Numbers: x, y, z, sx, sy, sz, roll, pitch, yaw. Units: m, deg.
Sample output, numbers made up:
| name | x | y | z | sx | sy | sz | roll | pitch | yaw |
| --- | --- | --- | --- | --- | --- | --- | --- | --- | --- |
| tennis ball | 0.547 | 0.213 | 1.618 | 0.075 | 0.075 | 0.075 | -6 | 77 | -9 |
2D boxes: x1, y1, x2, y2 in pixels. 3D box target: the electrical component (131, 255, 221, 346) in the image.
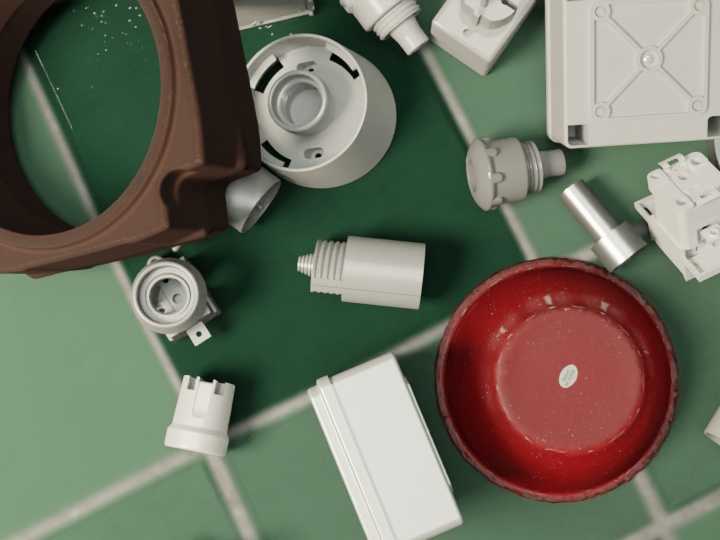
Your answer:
| name | x | y | z | sx | sy | sz | roll | pitch | yaw |
| --- | --- | --- | --- | --- | --- | --- | --- | --- | --- |
| electrical component | -0.120 | 0.018 | 0.694 | 0.048 | 0.055 | 0.066 | -33 | 85 | -2 |

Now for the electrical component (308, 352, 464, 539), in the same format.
| name | x | y | z | sx | sy | sz | roll | pitch | yaw |
| --- | --- | --- | --- | --- | --- | --- | --- | --- | --- |
| electrical component | 0.014 | 0.110 | 0.658 | 0.056 | 0.108 | 0.108 | -22 | 85 | -4 |

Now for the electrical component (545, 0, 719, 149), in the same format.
| name | x | y | z | sx | sy | sz | roll | pitch | yaw |
| --- | --- | --- | --- | --- | --- | --- | --- | --- | --- |
| electrical component | 0.177 | -0.136 | 0.686 | 0.109 | 0.056 | 0.108 | -4 | 105 | -1 |

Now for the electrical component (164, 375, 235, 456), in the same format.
| name | x | y | z | sx | sy | sz | roll | pitch | yaw |
| --- | --- | --- | --- | --- | --- | --- | --- | --- | --- |
| electrical component | -0.102 | 0.094 | 0.696 | 0.040 | 0.040 | 0.046 | 10 | 79 | 2 |

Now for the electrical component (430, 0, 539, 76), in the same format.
| name | x | y | z | sx | sy | sz | roll | pitch | yaw |
| --- | --- | --- | --- | --- | --- | --- | --- | --- | --- |
| electrical component | 0.084 | -0.174 | 0.698 | 0.047 | 0.076 | 0.065 | 35 | 86 | 4 |

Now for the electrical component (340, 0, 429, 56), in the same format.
| name | x | y | z | sx | sy | sz | roll | pitch | yaw |
| --- | --- | --- | --- | --- | --- | --- | --- | --- | --- |
| electrical component | 0.020 | -0.173 | 0.716 | 0.048 | 0.048 | 0.062 | -38 | 92 | -2 |

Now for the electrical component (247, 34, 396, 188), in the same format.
| name | x | y | z | sx | sy | sz | roll | pitch | yaw |
| --- | --- | --- | --- | --- | --- | --- | --- | --- | --- |
| electrical component | -0.031 | -0.106 | 0.712 | 0.099 | 0.064 | 0.099 | -1 | 86 | 14 |

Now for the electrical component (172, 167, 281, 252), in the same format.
| name | x | y | z | sx | sy | sz | roll | pitch | yaw |
| --- | --- | --- | --- | --- | --- | --- | --- | --- | --- |
| electrical component | -0.106 | -0.050 | 0.706 | 0.077 | 0.043 | 0.079 | 37 | 87 | 4 |

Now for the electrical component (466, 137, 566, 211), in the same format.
| name | x | y | z | sx | sy | sz | roll | pitch | yaw |
| --- | --- | --- | --- | --- | --- | --- | --- | --- | --- |
| electrical component | 0.103 | -0.066 | 0.705 | 0.062 | 0.048 | 0.048 | -9 | 85 | -7 |

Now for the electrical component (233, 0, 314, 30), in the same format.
| name | x | y | z | sx | sy | sz | roll | pitch | yaw |
| --- | --- | --- | --- | --- | --- | --- | --- | --- | --- |
| electrical component | -0.083 | -0.195 | 0.709 | 0.096 | 0.061 | 0.061 | -13 | 85 | 0 |

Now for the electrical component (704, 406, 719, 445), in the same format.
| name | x | y | z | sx | sy | sz | roll | pitch | yaw |
| --- | --- | --- | --- | --- | --- | --- | --- | --- | --- |
| electrical component | 0.261 | 0.081 | 0.689 | 0.043 | 0.043 | 0.081 | 33 | 86 | 3 |

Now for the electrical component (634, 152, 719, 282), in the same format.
| name | x | y | z | sx | sy | sz | roll | pitch | yaw |
| --- | --- | --- | --- | --- | --- | --- | --- | --- | --- |
| electrical component | 0.211 | -0.036 | 0.683 | 0.042 | 0.063 | 0.081 | -26 | 44 | -2 |

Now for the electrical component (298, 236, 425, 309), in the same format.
| name | x | y | z | sx | sy | sz | roll | pitch | yaw |
| --- | --- | --- | --- | --- | --- | --- | --- | --- | --- |
| electrical component | 0.000 | 0.000 | 0.700 | 0.081 | 0.043 | 0.043 | 6 | 85 | 2 |
